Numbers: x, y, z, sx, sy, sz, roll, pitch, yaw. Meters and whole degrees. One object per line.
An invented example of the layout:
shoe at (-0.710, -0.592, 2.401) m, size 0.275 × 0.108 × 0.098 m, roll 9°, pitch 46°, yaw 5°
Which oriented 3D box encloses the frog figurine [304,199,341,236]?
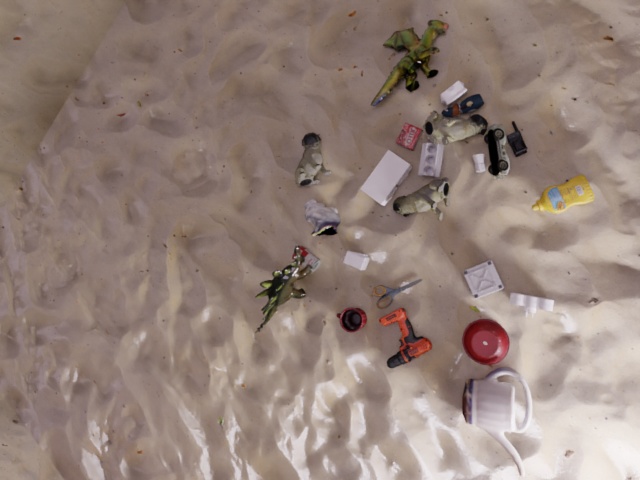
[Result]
frog figurine at (0.006, -0.103, 2.053) m, size 0.138 × 0.120 × 0.162 m, roll -13°, pitch 68°, yaw -13°

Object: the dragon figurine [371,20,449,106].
dragon figurine at (0.331, -0.718, 2.021) m, size 0.407 × 0.120 × 0.248 m, roll -30°, pitch 57°, yaw 14°

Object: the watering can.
watering can at (0.595, 0.603, 1.739) m, size 0.224 × 0.103 × 0.349 m, roll 1°, pitch 84°, yaw 22°
